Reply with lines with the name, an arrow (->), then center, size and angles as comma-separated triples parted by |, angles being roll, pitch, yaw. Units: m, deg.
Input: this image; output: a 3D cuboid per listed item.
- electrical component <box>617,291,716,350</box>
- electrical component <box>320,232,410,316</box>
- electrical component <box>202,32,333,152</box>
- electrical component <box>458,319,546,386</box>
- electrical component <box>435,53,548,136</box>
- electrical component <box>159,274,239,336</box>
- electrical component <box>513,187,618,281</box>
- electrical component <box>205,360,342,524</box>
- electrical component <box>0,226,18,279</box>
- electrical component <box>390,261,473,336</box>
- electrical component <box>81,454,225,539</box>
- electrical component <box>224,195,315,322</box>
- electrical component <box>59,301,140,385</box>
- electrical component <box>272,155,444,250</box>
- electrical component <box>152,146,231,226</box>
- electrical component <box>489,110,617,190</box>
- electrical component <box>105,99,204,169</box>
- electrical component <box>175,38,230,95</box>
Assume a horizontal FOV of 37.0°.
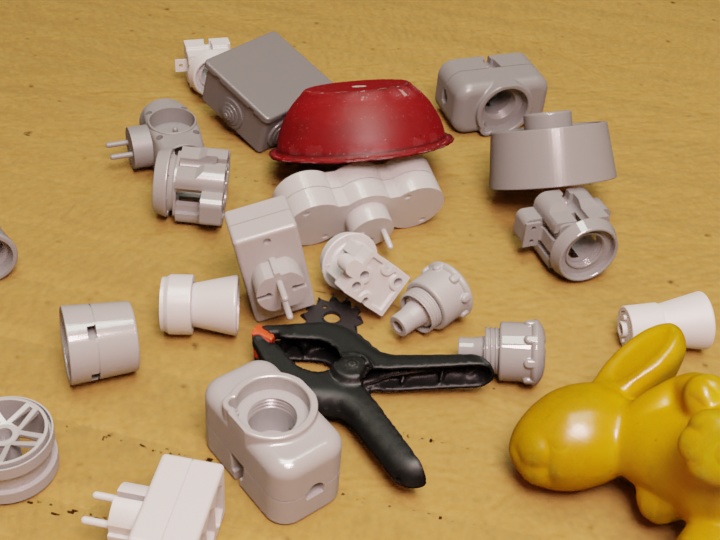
electrical component -> 0.227, 0.041, 0.808 | 0.065, 0.044, 0.044 | -6, 41, -5
electrical component -> 0.000, 0.000, 0.821 | 0.048, 0.066, 0.055 | -54, 37, 3
electrical component -> -0.087, -0.164, 0.996 | 0.100, 0.048, 0.100 | 44, 52, 18
electrical component -> 0.102, 0.058, 0.773 | 0.062, 0.048, 0.048 | 2, 40, 7
electrical component -> 0.128, -0.168, 1.032 | 0.095, 0.053, 0.059 | -9, 42, -16
electrical component -> -0.117, 0.025, 0.787 | 0.055, 0.045, 0.045 | 1, 41, -4
electrical component -> 0.172, -0.028, 0.871 | 0.078, 0.058, 0.057 | -9, 39, -16
electrical component -> -0.056, 0.105, 0.688 | 0.054, 0.059, 0.095 | -25, 49, -30
electrical component -> -0.295, -0.025, 0.833 | 0.044, 0.044, 0.065 | -15, 40, -22
electrical component -> 0.050, 0.026, 0.805 | 0.062, 0.048, 0.048 | -34, 54, -28
electrical component -> -0.126, 0.148, 0.641 | 0.077, 0.047, 0.065 | 9, 40, 5
electrical component -> -0.061, 0.004, 0.783 | 0.047, 0.083, 0.075 | -17, 44, -7
electrical component -> -0.181, 0.049, 0.747 | 0.047, 0.055, 0.055 | -8, 42, -20
electrical component -> 0.005, -0.045, 0.876 | 0.138, 0.052, 0.073 | -11, 57, -18
electrical component -> -0.140, -0.071, 0.889 | 0.057, 0.058, 0.078 | 5, 40, -4
electrical component -> 0.162, -0.104, 0.918 | 0.108, 0.060, 0.108 | -6, 8, 1
electrical component -> -0.181, -0.110, 0.939 | 0.079, 0.044, 0.077 | -11, 43, -19
electrical component -> -0.145, -0.197, 1.046 | 0.066, 0.048, 0.055 | -7, 34, -14
